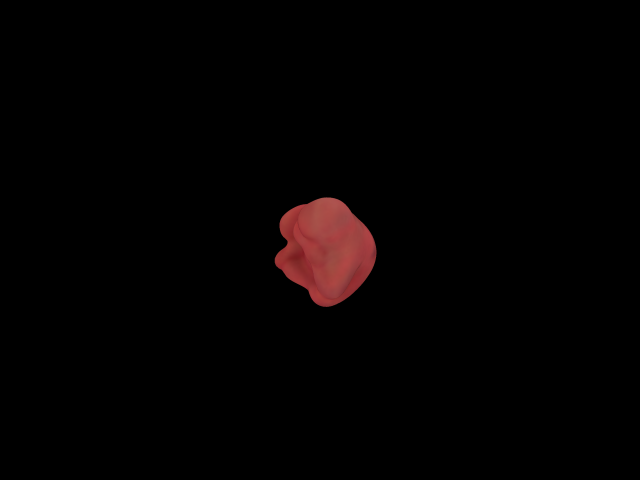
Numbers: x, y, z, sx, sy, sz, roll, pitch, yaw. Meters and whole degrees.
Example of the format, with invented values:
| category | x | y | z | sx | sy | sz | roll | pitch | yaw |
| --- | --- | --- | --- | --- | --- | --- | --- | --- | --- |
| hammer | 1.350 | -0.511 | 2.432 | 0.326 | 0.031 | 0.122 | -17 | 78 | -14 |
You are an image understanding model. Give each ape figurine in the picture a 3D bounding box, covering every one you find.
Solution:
| category | x | y | z | sx | sy | sz | roll | pitch | yaw |
| --- | --- | --- | --- | --- | --- | --- | --- | --- | --- |
| ape figurine | 0.004 | 0.001 | 0.400 | 0.076 | 0.092 | 0.077 | -5 | 59 | -3 |
